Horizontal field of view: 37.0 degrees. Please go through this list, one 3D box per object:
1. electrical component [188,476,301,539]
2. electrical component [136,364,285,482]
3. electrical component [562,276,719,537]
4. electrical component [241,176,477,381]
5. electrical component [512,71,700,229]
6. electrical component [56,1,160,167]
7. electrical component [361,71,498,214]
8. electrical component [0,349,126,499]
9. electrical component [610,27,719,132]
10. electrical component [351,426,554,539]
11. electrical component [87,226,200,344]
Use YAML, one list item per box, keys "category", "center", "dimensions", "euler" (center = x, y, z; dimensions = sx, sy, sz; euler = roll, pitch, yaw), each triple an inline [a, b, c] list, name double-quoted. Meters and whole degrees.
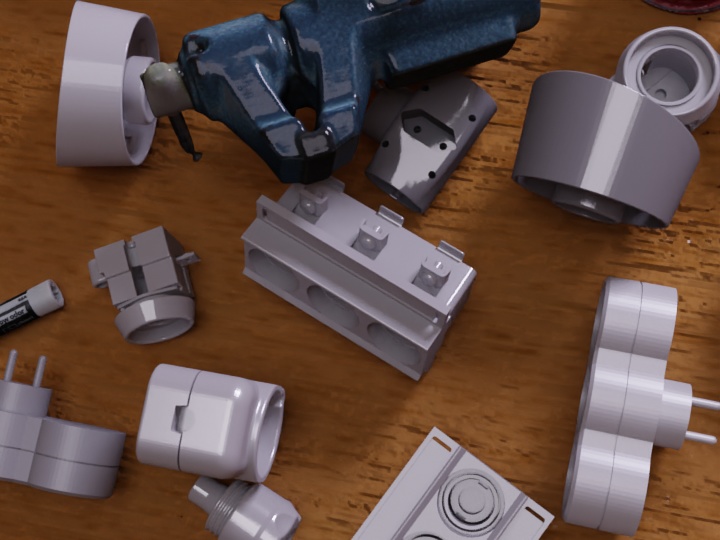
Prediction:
- category: "electrical component"
  center: [-0.068, 0.140, 0.614]
  dimensions: [0.062, 0.043, 0.043]
  euler: [31, 86, 12]
- category: "electrical component"
  center: [-0.078, 0.086, 0.598]
  dimensions: [0.059, 0.095, 0.053]
  euler: [9, 82, 9]
- category: "electrical component"
  center: [0.160, 0.077, 0.590]
  dimensions: [0.074, 0.052, 0.138]
  euler: [11, 82, 9]
- category: "electrical component"
  center: [0.000, 0.000, 0.617]
  dimensions: [0.121, 0.078, 0.063]
  euler: [31, 64, 11]
- category: "electrical component"
  center: [0.134, -0.062, 0.594]
  dimensions: [0.099, 0.099, 0.064]
  euler: [19, 90, 10]
- category: "electrical component"
  center: [-0.155, -0.109, 0.643]
  dimensions: [0.064, 0.099, 0.099]
  euler: [5, 81, 2]
- category: "electrical component"
  center: [0.027, -0.086, 0.639]
  dimensions: [0.079, 0.043, 0.077]
  euler: [35, 87, 12]
- category: "electrical component"
  center: [-0.205, 0.085, 0.637]
  dimensions: [0.138, 0.052, 0.073]
  euler: [10, 82, 9]
- category: "electrical component"
  center: [0.174, -0.104, 0.616]
  dimensions: [0.078, 0.057, 0.058]
  euler: [-39, 78, 0]
- category: "electrical component"
  center: [0.037, 0.158, 0.587]
  dimensions: [0.079, 0.063, 0.121]
  euler: [36, 87, 12]
- category: "electrical component"
  center: [-0.126, 0.011, 0.643]
  dimensions: [0.066, 0.048, 0.055]
  euler: [-19, 71, 4]
